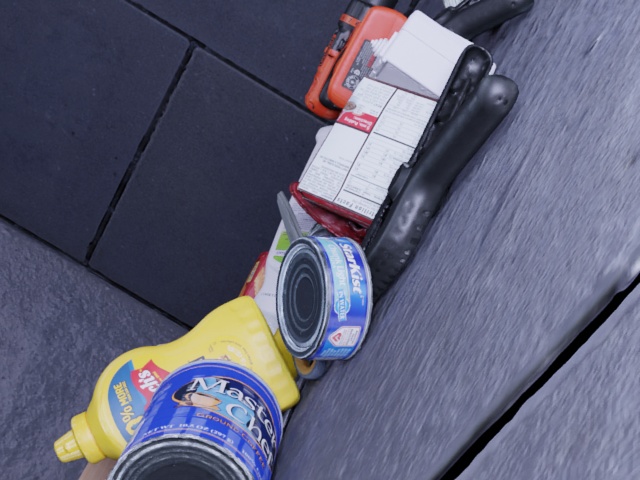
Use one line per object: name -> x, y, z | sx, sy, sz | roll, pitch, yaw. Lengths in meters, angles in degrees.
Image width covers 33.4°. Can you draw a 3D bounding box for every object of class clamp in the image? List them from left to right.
clamp -> 0.070, -0.037, 0.724 | 0.210, 0.036, 0.164 | -61, 5, 10
clamp -> 0.123, -0.191, 0.938 | 0.172, 0.039, 0.120 | -27, 14, 35

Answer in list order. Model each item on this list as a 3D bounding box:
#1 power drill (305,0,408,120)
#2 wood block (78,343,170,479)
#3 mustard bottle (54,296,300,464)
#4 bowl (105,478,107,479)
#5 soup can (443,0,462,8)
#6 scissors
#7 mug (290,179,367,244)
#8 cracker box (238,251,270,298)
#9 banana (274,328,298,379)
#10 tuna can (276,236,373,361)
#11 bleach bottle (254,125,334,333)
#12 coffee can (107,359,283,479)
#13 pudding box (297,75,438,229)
power drill -> 0.048, -0.202, 1.093 | 0.187, 0.057, 0.184 | -110, 45, -76
wood block -> -0.140, 0.197, 0.996 | 0.090, 0.091, 0.206 | 0, -48, -45
mustard bottle -> -0.119, 0.126, 0.842 | 0.191, 0.096, 0.058 | -26, -11, -3
bowl -> -0.148, 0.248, 0.899 | 0.162, 0.055, 0.162 | -30, -30, -19
soup can -> 0.149, -0.238, 1.016 | 0.069, 0.068, 0.102 | -58, 5, 19
scissors -> -0.017, 0.038, 0.860 | 0.202, 0.016, 0.096 | 49, 124, 60
mug -> 0.037, -0.046, 0.910 | 0.082, 0.093, 0.117 | -53, 27, 17
cracker box -> -0.092, 0.119, 1.352 | 0.213, 0.072, 0.164 | -60, 4, -2
banana -> -0.046, 0.098, 0.926 | 0.197, 0.069, 0.037 | -39, 3, -36
tuna can -> 0.001, 0.040, 0.729 | 0.086, 0.033, 0.086 | -12, 77, 63
bleach bottle -> -0.007, 0.001, 1.056 | 0.103, 0.068, 0.250 | 3, 57, 46
coffee can -> -0.083, 0.153, 0.736 | 0.103, 0.103, 0.140 | -58, 4, 13
pudding box -> 0.048, -0.065, 0.837 | 0.113, 0.090, 0.039 | -61, -34, -6
